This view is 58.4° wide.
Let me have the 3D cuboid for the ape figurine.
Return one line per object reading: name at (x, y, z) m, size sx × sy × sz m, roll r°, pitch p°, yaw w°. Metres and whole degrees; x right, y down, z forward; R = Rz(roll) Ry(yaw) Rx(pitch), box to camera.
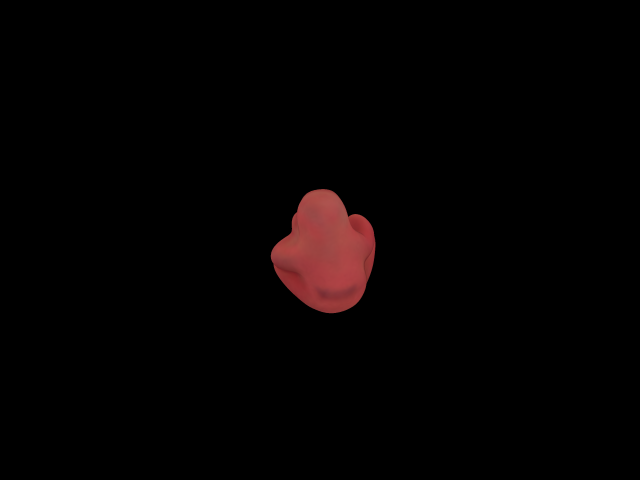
ape figurine at (0.004, 0.001, 0.400) m, size 0.078 × 0.092 × 0.076 m, roll -5°, pitch 50°, yaw -4°
